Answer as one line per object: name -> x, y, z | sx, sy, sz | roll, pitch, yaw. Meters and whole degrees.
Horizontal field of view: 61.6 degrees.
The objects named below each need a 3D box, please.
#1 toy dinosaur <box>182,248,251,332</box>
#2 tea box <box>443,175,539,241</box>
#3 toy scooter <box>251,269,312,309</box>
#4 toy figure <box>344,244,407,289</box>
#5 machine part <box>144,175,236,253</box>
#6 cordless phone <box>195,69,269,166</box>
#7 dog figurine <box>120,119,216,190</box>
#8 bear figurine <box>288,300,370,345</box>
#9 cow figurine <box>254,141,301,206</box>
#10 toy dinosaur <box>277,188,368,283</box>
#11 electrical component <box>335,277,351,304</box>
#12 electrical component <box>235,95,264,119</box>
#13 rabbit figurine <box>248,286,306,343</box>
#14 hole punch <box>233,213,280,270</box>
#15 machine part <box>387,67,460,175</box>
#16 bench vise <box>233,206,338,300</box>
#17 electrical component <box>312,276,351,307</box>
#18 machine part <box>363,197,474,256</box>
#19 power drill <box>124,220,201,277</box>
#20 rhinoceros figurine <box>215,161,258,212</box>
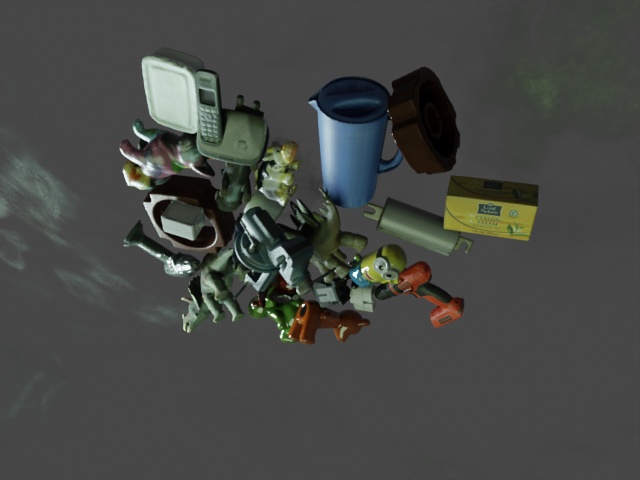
toy dinosaur -> -0.290, 0.106, 1.510 | 0.192, 0.131, 0.404 | 45, 132, 28
tea box -> 0.337, -0.064, 1.066 | 0.170, 0.068, 0.098 | 9, 140, 18
toy scooter -> -0.117, 0.131, 1.448 | 0.184, 0.135, 0.075 | 2, 136, 21
toy figure -> 0.131, 0.063, 1.301 | 0.082, 0.089, 0.180 | 25, 152, -25
machine part -> -0.324, -0.066, 1.360 | 0.202, 0.087, 0.200 | 9, 139, 18
cordless phone -> -0.174, -0.244, 1.055 | 0.147, 0.089, 0.184 | 14, 137, 12
dog figurine -> -0.330, -0.178, 1.219 | 0.219, 0.108, 0.191 | 15, 138, 4
bear figurine -> 0.029, 0.240, 1.480 | 0.196, 0.132, 0.120 | 24, 168, -25
cow figurine -> -0.095, -0.157, 1.167 | 0.098, 0.068, 0.167 | 23, 140, 9
toy dinosaur -> -0.003, -0.004, 1.218 | 0.198, 0.105, 0.471 | 32, 158, -5
electrical component -> 0.041, 0.139, 1.447 | 0.078, 0.045, 0.102 | 50, 138, -10
electrical component -> -0.150, -0.254, 1.113 | 0.063, 0.021, 0.094 | 20, 142, 4
rabbit figurine -> -0.130, 0.203, 1.546 | 0.170, 0.121, 0.158 | 12, 134, 9
hole punch -> -0.153, 0.012, 1.327 | 0.092, 0.142, 0.115 | 0, 167, 26
machine part -> 0.178, -0.198, 0.913 | 0.056, 0.179, 0.179 | -14, 129, 37
bench vise -> -0.106, 0.051, 1.174 | 0.224, 0.129, 0.240 | 43, 139, 6
electrical component -> 0.015, 0.132, 1.392 | 0.119, 0.048, 0.074 | -6, 107, 38
machine part -> 0.213, -0.029, 1.158 | 0.243, 0.079, 0.079 | 20, 141, 4
power drill -> -0.434, 0.031, 1.491 | 0.207, 0.086, 0.232 | 30, 162, -15
rhinoceros figurine -> -0.193, -0.137, 1.203 | 0.073, 0.112, 0.190 | 3, 132, -22
